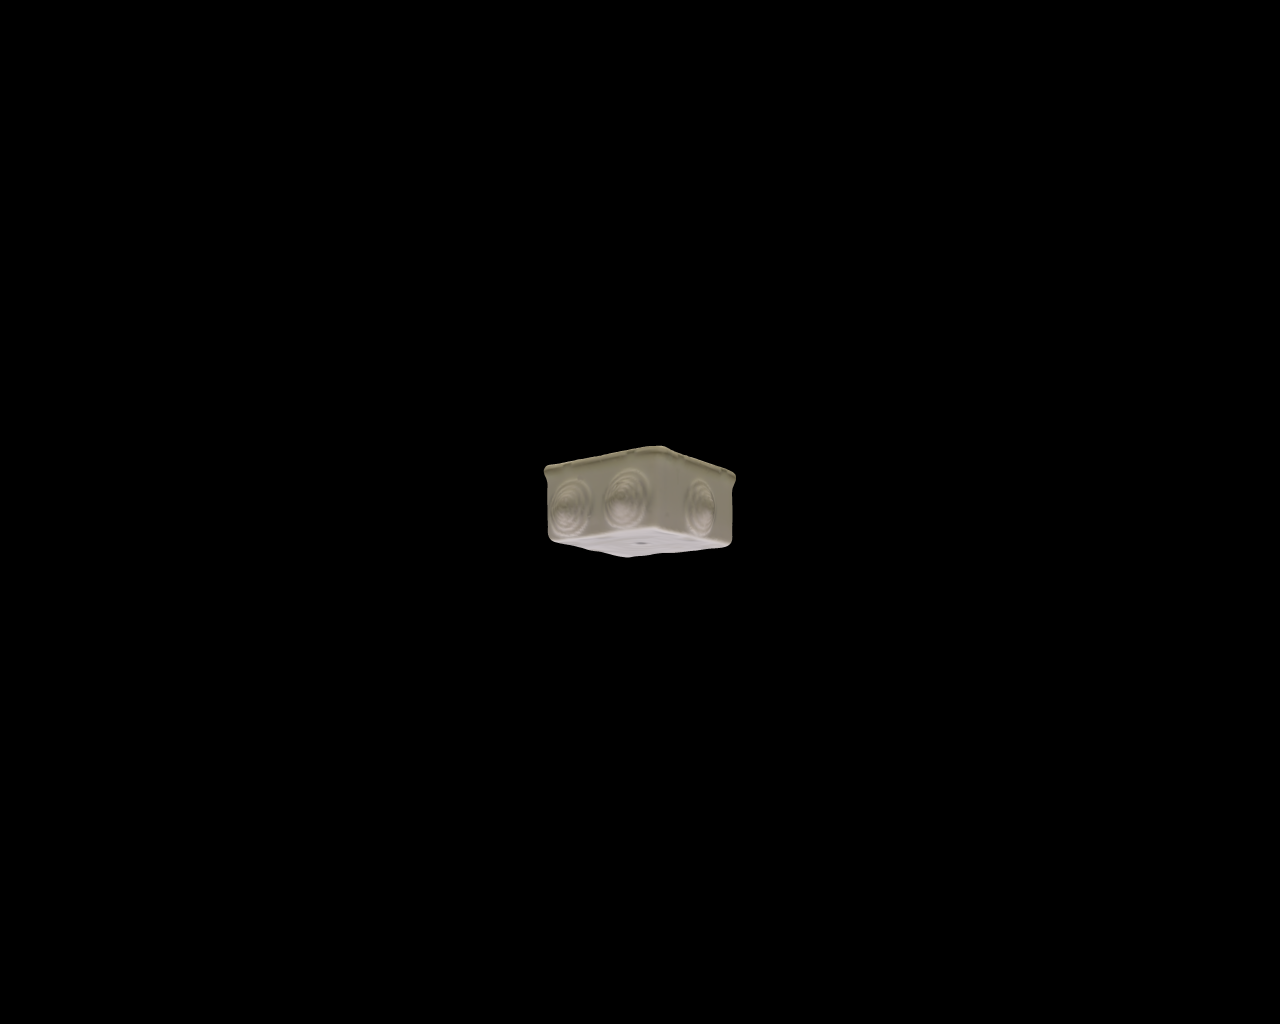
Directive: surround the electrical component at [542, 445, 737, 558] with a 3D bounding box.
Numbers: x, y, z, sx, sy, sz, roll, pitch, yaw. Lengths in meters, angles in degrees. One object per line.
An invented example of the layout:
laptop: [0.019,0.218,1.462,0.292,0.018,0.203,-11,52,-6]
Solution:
electrical component: [0.001,-0.003,0.650,0.099,0.048,0.100,-8,-14,35]
